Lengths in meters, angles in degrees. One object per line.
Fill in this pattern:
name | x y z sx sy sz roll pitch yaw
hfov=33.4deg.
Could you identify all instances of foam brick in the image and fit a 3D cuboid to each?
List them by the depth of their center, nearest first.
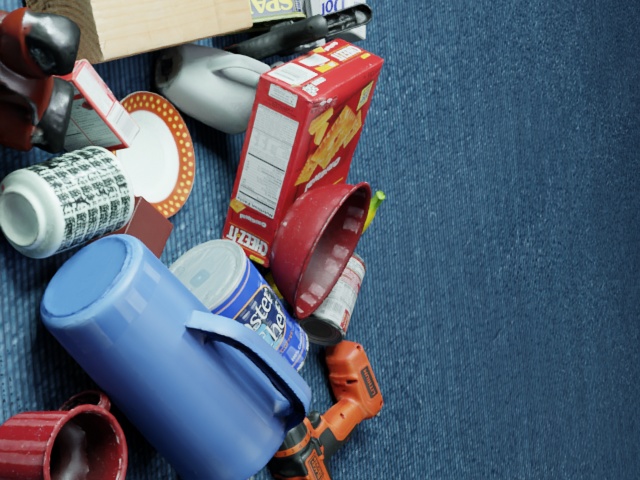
foam brick | -0.185 0.005 1.014 0.053 0.051 0.078 49 46 -38

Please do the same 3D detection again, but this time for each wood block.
wood block | -0.169 -0.227 1.018 0.205 0.090 0.091 -26 111 -49

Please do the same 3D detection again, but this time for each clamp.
clamp | -0.027 -0.224 1.174 0.120 0.172 0.039 -20 100 -49

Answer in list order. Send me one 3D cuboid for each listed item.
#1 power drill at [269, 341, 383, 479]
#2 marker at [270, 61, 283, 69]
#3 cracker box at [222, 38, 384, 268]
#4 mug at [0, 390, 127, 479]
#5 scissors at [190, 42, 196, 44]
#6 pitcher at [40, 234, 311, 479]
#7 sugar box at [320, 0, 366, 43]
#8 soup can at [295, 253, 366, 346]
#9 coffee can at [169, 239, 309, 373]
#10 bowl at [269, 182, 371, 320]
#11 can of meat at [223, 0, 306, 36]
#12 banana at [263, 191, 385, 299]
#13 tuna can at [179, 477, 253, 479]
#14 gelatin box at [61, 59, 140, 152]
power drill | -0.003 0.201 1.253 0.187 0.057 0.184 -47 127 -45
marker | -0.075 -0.179 1.237 0.121 0.020 0.020 -45 122 -49
cracker box | -0.018 -0.096 1.169 0.163 0.072 0.214 -37 150 -52
mug | -0.220 0.177 0.906 0.093 0.082 0.117 54 44 -37
scissors | -0.152 -0.238 1.132 0.201 0.016 0.096 20 72 -53
pitcher | -0.129 0.108 0.964 0.149 0.145 0.242 -41 124 -7
sugar box | 0.008 -0.328 1.320 0.048 0.093 0.176 17 71 -53
soup can | 0.011 0.067 1.282 0.068 0.069 0.102 50 47 -40
coffee can | -0.088 0.083 1.099 0.140 0.103 0.102 55 43 -36
bowl | -0.007 0.001 1.126 0.162 0.055 0.162 -56 164 -26
can of meat | -0.074 -0.279 1.190 0.102 0.057 0.084 -11 92 -16
banana | -0.005 0.012 1.240 0.197 0.037 0.069 -41 160 -11
tuna can | -0.107 0.238 1.108 0.086 0.034 0.086 14 73 -55
gelatin box | -0.218 -0.117 0.965 0.089 0.073 0.030 54 43 -36
